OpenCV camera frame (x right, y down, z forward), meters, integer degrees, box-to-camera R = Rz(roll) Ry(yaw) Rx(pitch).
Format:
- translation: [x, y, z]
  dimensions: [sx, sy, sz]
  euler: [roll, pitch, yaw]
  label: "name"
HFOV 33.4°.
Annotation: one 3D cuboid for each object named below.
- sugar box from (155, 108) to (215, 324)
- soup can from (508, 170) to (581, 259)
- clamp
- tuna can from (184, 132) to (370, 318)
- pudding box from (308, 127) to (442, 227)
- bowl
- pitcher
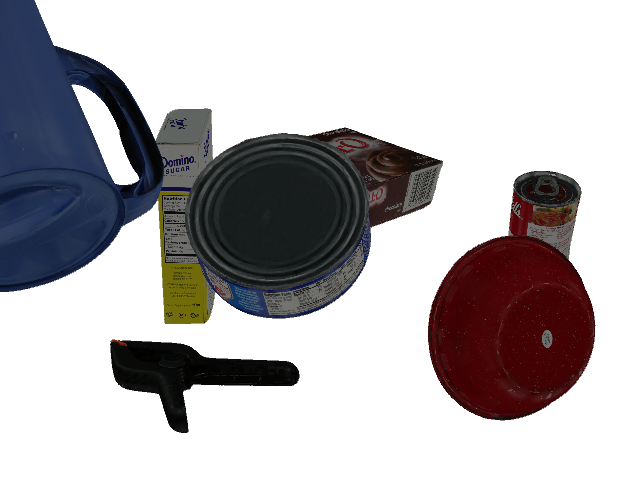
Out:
- translation: [-0.120, -0.022, 0.962]
  dimensions: [0.048, 0.176, 0.093]
  euler: [-1, 25, 1]
  label: "sugar box"
- translation: [0.230, -0.012, 1.109]
  dimensions: [0.068, 0.102, 0.068]
  euler: [0, 34, 0]
  label: "soup can"
- translation: [-0.150, 0.139, 1.085]
  dimensions: [0.210, 0.036, 0.164]
  euler: [9, 17, 33]
  label: "clamp"
- translation: [-0.019, -0.007, 0.504]
  dimensions: [0.086, 0.086, 0.034]
  euler: [0, -32, 7]
  label: "tuna can"
- translation: [0.018, -0.045, 0.752]
  dimensions: [0.090, 0.039, 0.113]
  euler: [24, 24, 30]
  label: "pudding box"
- translation: [0.174, 0.078, 0.896]
  dimensions: [0.161, 0.162, 0.055]
  euler: [0, 5, -22]
  label: "bowl"
- translation: [-0.224, -0.096, 0.757]
  dimensions: [0.145, 0.243, 0.149]
  euler: [-33, -30, 15]
  label: "pitcher"
